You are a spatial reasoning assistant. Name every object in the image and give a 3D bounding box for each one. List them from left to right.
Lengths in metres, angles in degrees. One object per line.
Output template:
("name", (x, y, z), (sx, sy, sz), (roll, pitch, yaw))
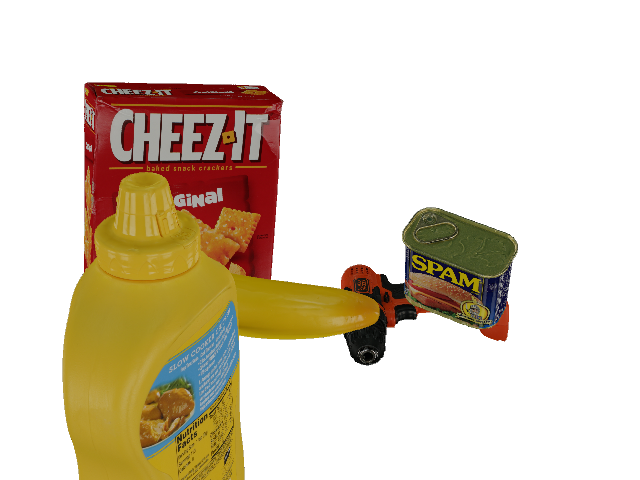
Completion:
("mustard bottle", (-0.068, 0.062, 0.448), (0.058, 0.192, 0.096), (14, 30, 22))
("cracker box", (-0.123, -0.027, 0.940), (0.164, 0.214, 0.072), (-2, 19, -20))
("banana", (-0.063, 0.031, 0.678), (0.198, 0.037, 0.069), (15, 33, 26))
("power drill", (0.115, 0.081, 1.215), (0.187, 0.057, 0.184), (-1, 27, -1))
("can of meat", (0.126, 0.028, 0.988), (0.102, 0.084, 0.057), (22, 52, 21))
